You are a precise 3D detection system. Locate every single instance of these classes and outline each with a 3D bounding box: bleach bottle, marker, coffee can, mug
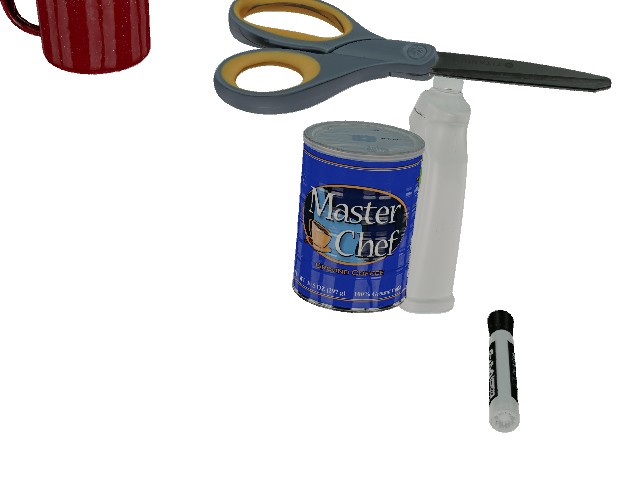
[{"bbox_3d":[0.119,-0.055,1.133,0.068,0.251,0.103,0,23,-22],"label":"bleach bottle"},{"bbox_3d":[0.123,0.084,0.721,0.020,0.020,0.121,0,29,8],"label":"marker"},{"bbox_3d":[0.031,-0.022,0.917,0.103,0.140,0.103,4,21,-2],"label":"coffee can"},{"bbox_3d":[-0.181,-0.177,0.795,0.117,0.081,0.093,3,33,2],"label":"mug"}]

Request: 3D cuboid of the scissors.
[{"bbox_3d":[0.034,-0.081,0.536,0.202,0.096,0.016,21,-37,20],"label":"scissors"}]
